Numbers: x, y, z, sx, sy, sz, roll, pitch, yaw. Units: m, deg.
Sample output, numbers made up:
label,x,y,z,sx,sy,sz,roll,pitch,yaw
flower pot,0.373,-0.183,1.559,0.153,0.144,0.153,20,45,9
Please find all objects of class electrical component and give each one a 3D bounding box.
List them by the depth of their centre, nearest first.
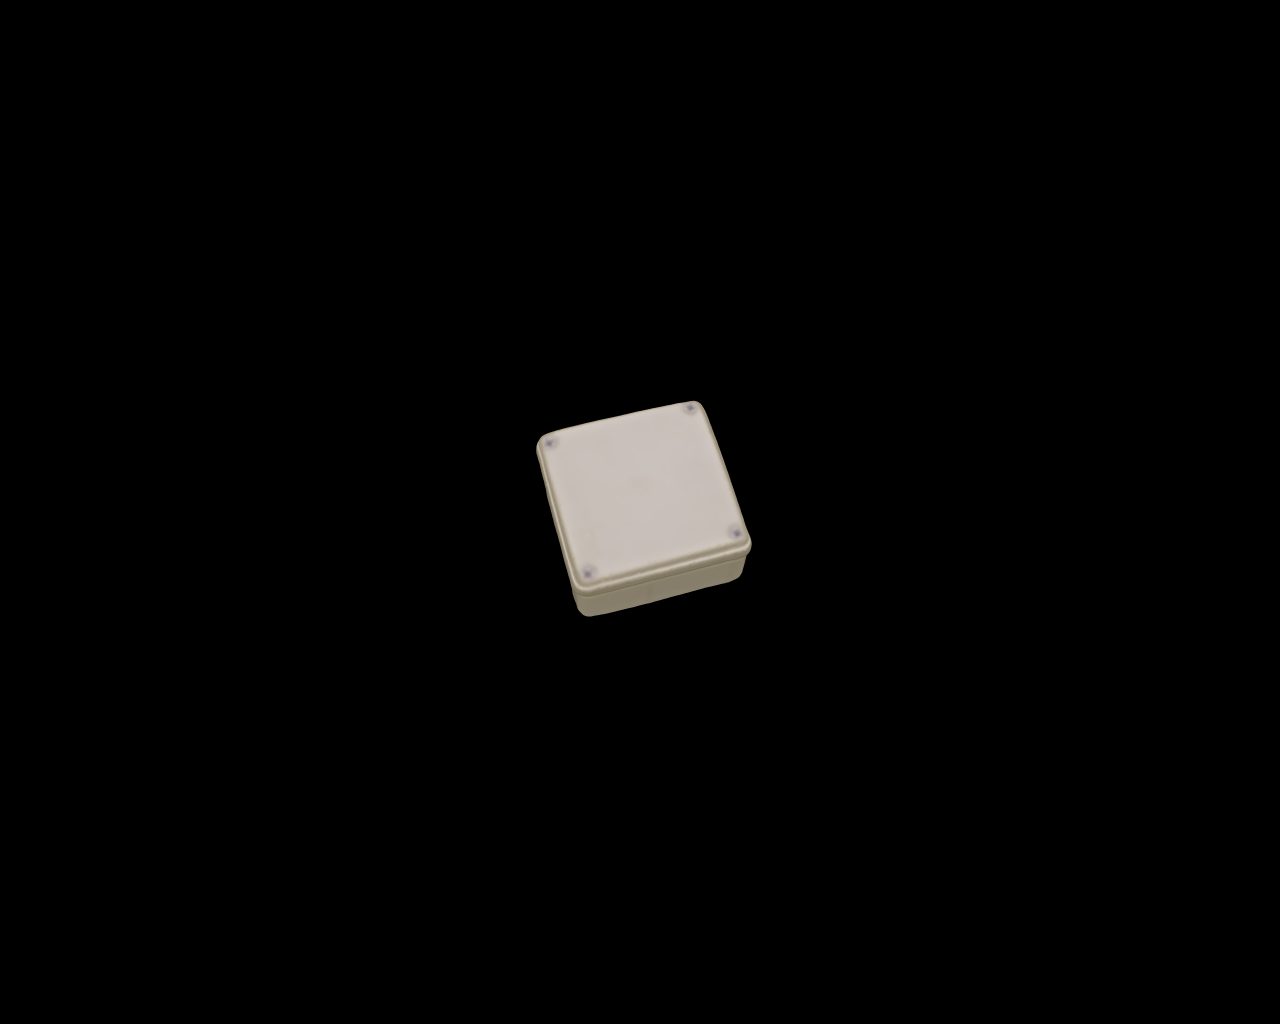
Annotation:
label,x,y,z,sx,sy,sz,roll,pitch,yaw
electrical component,0.001,-0.003,0.650,0.109,0.109,0.056,-14,-26,-7
